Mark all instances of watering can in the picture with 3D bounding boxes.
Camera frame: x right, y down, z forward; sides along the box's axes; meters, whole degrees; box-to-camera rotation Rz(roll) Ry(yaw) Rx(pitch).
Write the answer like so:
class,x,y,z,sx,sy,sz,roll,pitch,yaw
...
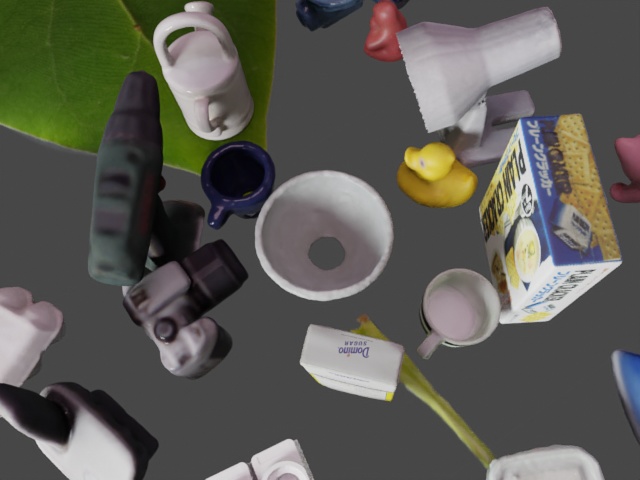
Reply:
class,x,y,z,sx,sy,sz,roll,pitch,yaw
watering can,-0.155,-0.229,0.747,0.101,0.194,0.172,-26,69,-6

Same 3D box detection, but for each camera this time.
class,x,y,z,sx,sy,sz,roll,pitch,yaw
camera,-0.148,0.069,0.679,0.137,0.101,0.143,-36,70,-10

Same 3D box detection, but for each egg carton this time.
class,x,y,z,sx,sy,sz,roll,pitch,yaw
egg carton,-0.382,0.133,0.685,0.107,0.069,0.150,24,72,13

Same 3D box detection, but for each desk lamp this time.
class,x,y,z,sx,sy,sz,roll,pitch,yaw
desk lamp,0.191,-0.184,0.696,0.203,0.214,0.118,-12,68,-1

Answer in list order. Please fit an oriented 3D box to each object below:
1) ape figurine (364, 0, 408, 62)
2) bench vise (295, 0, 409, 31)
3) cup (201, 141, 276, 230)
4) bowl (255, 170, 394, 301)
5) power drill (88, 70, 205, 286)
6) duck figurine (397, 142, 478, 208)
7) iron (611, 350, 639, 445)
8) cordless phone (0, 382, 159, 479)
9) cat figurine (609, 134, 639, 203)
class,x,y,z,sx,sy,sz,roll,pitch,yaw
ape figurine,0.094,-0.303,0.815,0.078,0.092,0.076,-40,71,-12
bench vise,0.052,-0.410,0.791,0.207,0.220,0.121,-39,71,-11
cup,-0.102,-0.054,0.727,0.091,0.095,0.118,20,71,11
bowl,0.007,0.003,0.709,0.167,0.075,0.167,-1,68,3
power drill,-0.200,-0.047,0.670,0.075,0.208,0.229,3,69,5
duck figurine,0.152,-0.090,0.730,0.104,0.086,0.077,17,71,10
iron,0.408,0.206,0.566,0.119,0.141,0.258,-33,70,-9
cordless phone,-0.258,0.207,0.585,0.147,0.185,0.094,31,74,15
cat figurine,0.411,-0.078,0.691,0.067,0.118,0.127,-38,71,-11
